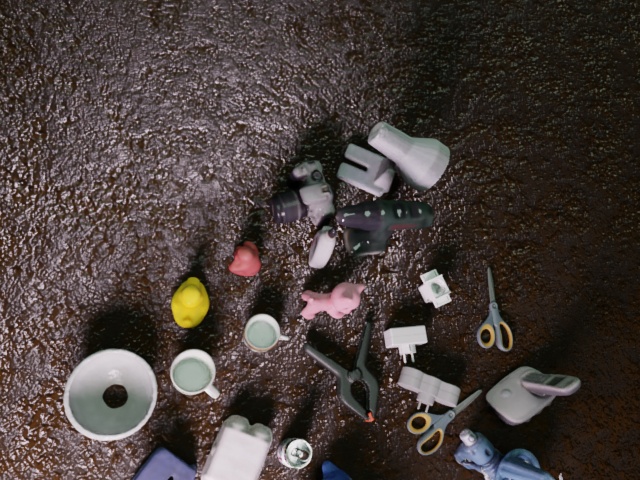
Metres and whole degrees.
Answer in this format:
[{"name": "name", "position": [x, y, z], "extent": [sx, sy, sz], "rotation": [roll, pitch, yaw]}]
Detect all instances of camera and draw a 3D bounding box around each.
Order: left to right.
[{"name": "camera", "position": [-0.046, -0.100, 1.293], "extent": [0.137, 0.100, 0.143], "rotation": [-15, 76, -17]}]

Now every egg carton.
[{"name": "egg carton", "position": [-0.161, 0.424, 1.112], "extent": [0.107, 0.069, 0.150], "rotation": [23, 69, -5]}]

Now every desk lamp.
[{"name": "desk lamp", "position": [0.165, -0.180, 1.308], "extent": [0.203, 0.213, 0.118], "rotation": [22, 69, -5]}]

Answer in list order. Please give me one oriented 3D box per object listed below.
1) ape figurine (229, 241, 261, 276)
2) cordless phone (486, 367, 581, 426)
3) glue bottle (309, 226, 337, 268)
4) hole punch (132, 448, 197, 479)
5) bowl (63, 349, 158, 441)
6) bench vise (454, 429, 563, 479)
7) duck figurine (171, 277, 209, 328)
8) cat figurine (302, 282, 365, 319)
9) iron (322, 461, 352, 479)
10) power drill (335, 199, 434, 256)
[{"name": "ape figurine", "position": [-0.160, 0.038, 1.225], "extent": [0.078, 0.092, 0.076], "rotation": [-37, 84, -21]}, {"name": "cordless phone", "position": [0.458, 0.332, 1.227], "extent": [0.148, 0.185, 0.094], "rotation": [-32, 82, -20]}, {"name": "glue bottle", "position": [0.011, 0.004, 1.233], "extent": [0.037, 0.173, 0.078], "rotation": [9, 70, -10]}, {"name": "hole punch", "position": [-0.290, 0.449, 1.062], "extent": [0.101, 0.091, 0.109], "rotation": [36, 68, 0]}, {"name": "bowl", "position": [-0.395, 0.296, 1.095], "extent": [0.167, 0.074, 0.167], "rotation": [4, 72, -12]}, {"name": "bench vise", "position": [0.374, 0.467, 1.144], "extent": [0.207, 0.219, 0.121], "rotation": [24, 69, -5]}, {"name": "duck figurine", "position": [-0.266, 0.125, 1.175], "extent": [0.077, 0.086, 0.104], "rotation": [9, 71, -10]}, {"name": "cat figurine", "position": [0.031, 0.127, 1.228], "extent": [0.128, 0.117, 0.067], "rotation": [-2, 73, -14]}, {"name": "iron", "position": [0.076, 0.551, 1.088], "extent": [0.119, 0.141, 0.258], "rotation": [-42, 85, -21]}, {"name": "power drill", "position": [0.122, -0.030, 1.252], "extent": [0.230, 0.208, 0.075], "rotation": [-8, 74, -15]}]
